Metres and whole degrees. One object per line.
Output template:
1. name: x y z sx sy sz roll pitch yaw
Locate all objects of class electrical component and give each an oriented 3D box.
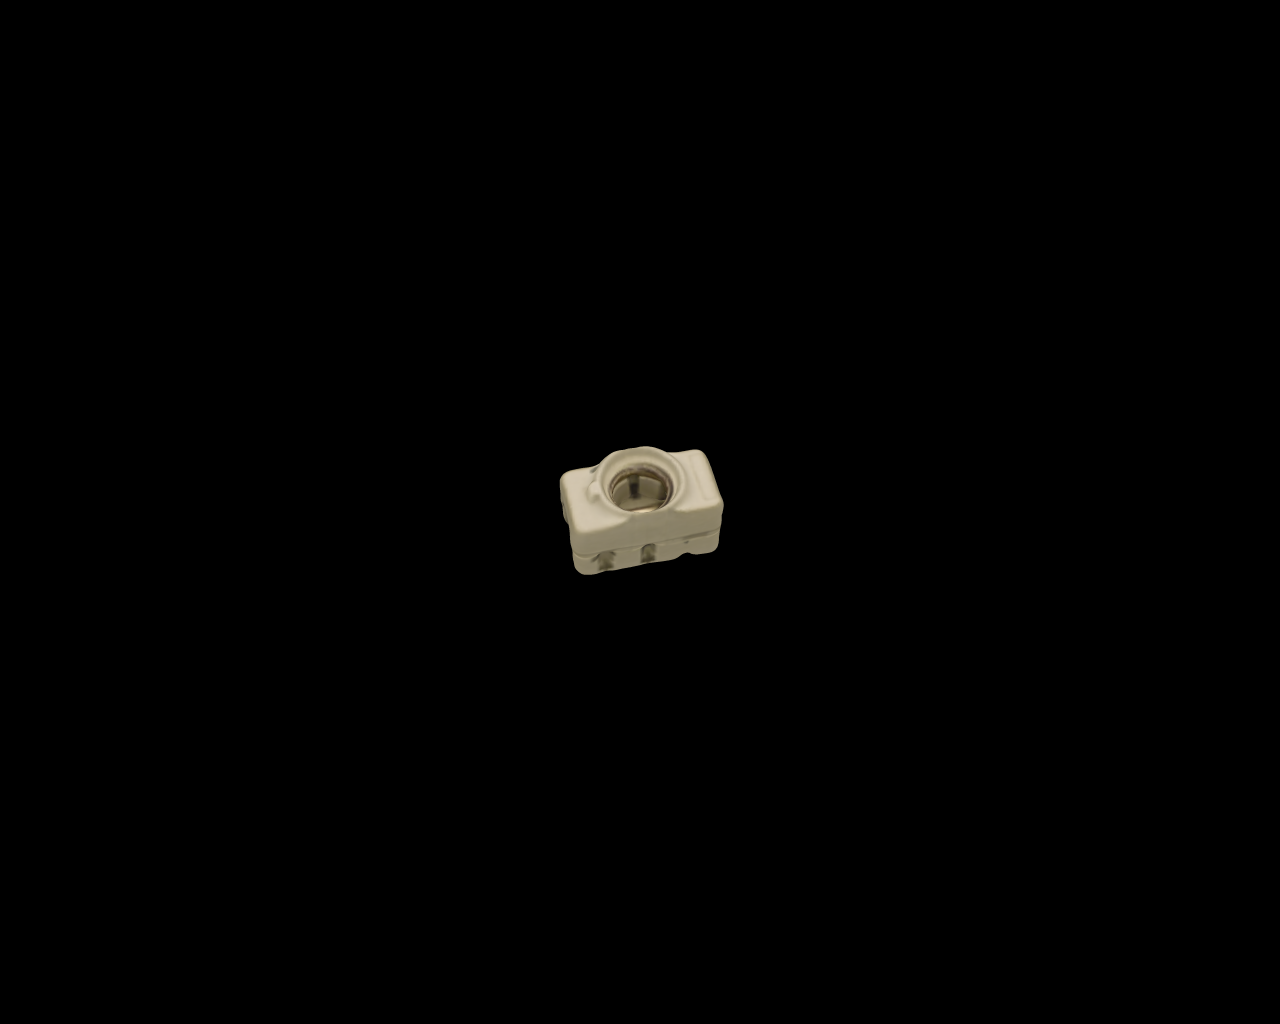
1. electrical component: 0.001 -0.003 0.650 0.089 0.050 0.055 -10 -36 -8
